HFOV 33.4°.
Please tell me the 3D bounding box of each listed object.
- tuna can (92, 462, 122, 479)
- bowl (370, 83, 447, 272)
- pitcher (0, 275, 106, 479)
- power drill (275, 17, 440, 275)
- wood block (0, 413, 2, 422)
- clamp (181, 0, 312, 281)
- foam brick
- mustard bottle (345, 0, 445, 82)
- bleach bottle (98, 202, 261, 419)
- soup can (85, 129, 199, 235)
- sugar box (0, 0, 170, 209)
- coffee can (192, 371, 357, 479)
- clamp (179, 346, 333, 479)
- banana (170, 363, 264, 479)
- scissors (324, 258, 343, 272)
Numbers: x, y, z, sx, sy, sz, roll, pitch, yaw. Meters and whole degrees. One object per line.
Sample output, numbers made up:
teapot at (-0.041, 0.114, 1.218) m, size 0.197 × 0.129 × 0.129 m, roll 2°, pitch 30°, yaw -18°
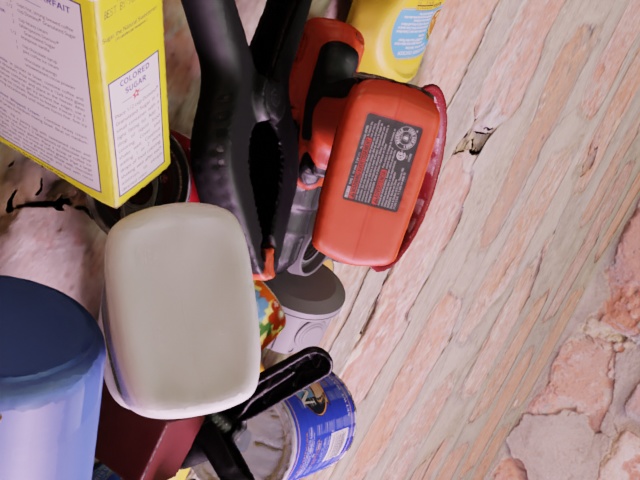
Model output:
tuna can at (-0.164, 0.208, 0.809) m, size 0.086 × 0.034 × 0.086 m, roll -47°, pitch 155°, yaw -30°
bowl at (0.050, -0.058, 0.888) m, size 0.161 × 0.055 × 0.162 m, roll -50°, pitch 150°, yaw -43°
pitcher at (-0.192, 0.144, 0.556) m, size 0.149 × 0.145 × 0.243 m, roll -47°, pitch 155°, yaw -61°
power drill at (0.003, -0.045, 0.678) m, size 0.188 × 0.057 × 0.184 m, roll -136°, pitch -121°, yaw -67°
wood block at (-0.225, 0.135, 0.434) m, size 0.206 × 0.091 × 0.090 m, roll -59°, pitch 165°, yaw 21°
clamp at (-0.045, -0.084, 0.589) m, size 0.164 × 0.036 × 0.210 m, roll 16°, pitch 75°, yaw -64°
foam brick at (-0.127, 0.122, 0.718) m, size 0.053 × 0.078 × 0.051 m, roll -63°, pitch 157°, yaw 8°
mustard bottle at (0.058, -0.174, 0.769) m, size 0.096 × 0.058 × 0.192 m, roll -30°, pitch 144°, yaw -59°
bleach bottle at (-0.095, 0.048, 0.604) m, size 0.068 × 0.102 × 0.251 m, roll -7°, pitch 175°, yaw -17°
soup can at (-0.082, -0.029, 0.633) m, size 0.068 × 0.069 × 0.102 m, roll -63°, pitch 159°, yaw 8°
sugar box at (-0.110, -0.105, 0.437) m, size 0.048 × 0.093 × 0.176 m, roll -44°, pitch 154°, yaw -38°
coffee can at (-0.040, 0.164, 0.934) m, size 0.103 × 0.103 × 0.140 m, roll -64°, pitch 159°, yaw 10°
clamp at (-0.073, 0.136, 0.758) m, size 0.172 × 0.039 × 0.120 m, roll -22°, pitch -158°, yaw 42°
banana at (-0.107, 0.179, 0.862) m, size 0.037 × 0.069 × 0.198 m, roll -136°, pitch -116°, yaw -68°
scissors at (-0.006, 0.001, 0.915) m, size 0.096 × 0.016 × 0.201 m, roll -59°, pitch 159°, yaw -2°
